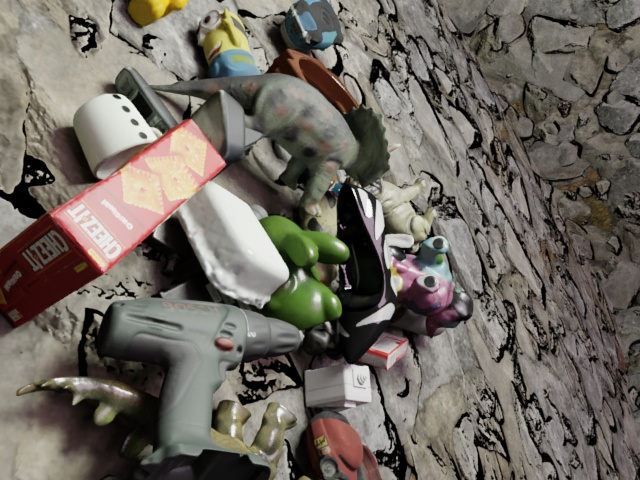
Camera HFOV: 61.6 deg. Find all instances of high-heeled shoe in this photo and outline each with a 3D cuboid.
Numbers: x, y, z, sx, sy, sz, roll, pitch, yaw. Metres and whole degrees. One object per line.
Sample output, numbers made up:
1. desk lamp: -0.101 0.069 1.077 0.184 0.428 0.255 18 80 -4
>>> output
1. high-heeled shoe: 0.050 0.041 0.784 0.145 0.086 0.249 50 44 -41

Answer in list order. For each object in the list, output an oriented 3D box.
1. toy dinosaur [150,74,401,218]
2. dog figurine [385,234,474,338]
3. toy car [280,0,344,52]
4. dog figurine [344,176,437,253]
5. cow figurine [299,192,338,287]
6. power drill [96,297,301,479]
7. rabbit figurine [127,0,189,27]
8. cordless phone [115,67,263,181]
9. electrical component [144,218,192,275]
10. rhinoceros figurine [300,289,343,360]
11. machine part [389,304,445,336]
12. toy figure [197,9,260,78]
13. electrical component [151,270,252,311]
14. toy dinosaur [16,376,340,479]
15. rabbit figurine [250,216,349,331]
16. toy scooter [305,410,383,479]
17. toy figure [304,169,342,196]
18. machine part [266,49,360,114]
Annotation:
1. toy dinosaur: -0.039 -0.176 0.821 0.404 0.192 0.131 32 15 -31
2. dog figurine: 0.167 0.090 0.939 0.219 0.192 0.108 64 35 -53
3. toy car: -0.027 -0.433 1.109 0.109 0.103 0.162 61 38 -12
4. dog figurine: 0.135 -0.054 1.124 0.190 0.121 0.172 -5 70 -40
5. cow figurine: -0.002 -0.003 0.897 0.127 0.085 0.195 34 42 -36
6. power drill: -0.101 0.143 0.531 0.232 0.086 0.207 18 38 -28
7. rabbit figurine: -0.204 -0.407 0.789 0.162 0.173 0.122 -28 90 -52
8. cordless phone: -0.179 -0.164 0.699 0.184 0.147 0.089 52 47 -11
9. electrical component: -0.194 -0.003 0.688 0.063 0.021 0.094 37 43 -35
10. rhinoceros figurine: 0.034 0.129 0.875 0.112 0.073 0.190 61 34 -10
11. machine part: 0.185 0.144 1.069 0.243 0.079 0.079 24 52 -44
12. toy figure: -0.146 -0.292 0.881 0.180 0.082 0.089 67 13 15
13. electrical component: -0.143 0.099 0.664 0.134 0.058 0.114 -27 94 -57
14. toy dinosaur: -0.099 0.270 0.582 0.471 0.105 0.198 49 40 -15
15. rabbit figurine: -0.045 0.042 0.749 0.121 0.159 0.170 -12 80 -47
16. toy scooter: 0.042 0.332 0.738 0.183 0.075 0.135 56 12 -23
17. toy figure: 0.019 -0.093 1.006 0.058 0.064 0.154 -48 109 -14
18. machine part: -0.004 -0.245 1.004 0.201 0.087 0.201 55 28 11
